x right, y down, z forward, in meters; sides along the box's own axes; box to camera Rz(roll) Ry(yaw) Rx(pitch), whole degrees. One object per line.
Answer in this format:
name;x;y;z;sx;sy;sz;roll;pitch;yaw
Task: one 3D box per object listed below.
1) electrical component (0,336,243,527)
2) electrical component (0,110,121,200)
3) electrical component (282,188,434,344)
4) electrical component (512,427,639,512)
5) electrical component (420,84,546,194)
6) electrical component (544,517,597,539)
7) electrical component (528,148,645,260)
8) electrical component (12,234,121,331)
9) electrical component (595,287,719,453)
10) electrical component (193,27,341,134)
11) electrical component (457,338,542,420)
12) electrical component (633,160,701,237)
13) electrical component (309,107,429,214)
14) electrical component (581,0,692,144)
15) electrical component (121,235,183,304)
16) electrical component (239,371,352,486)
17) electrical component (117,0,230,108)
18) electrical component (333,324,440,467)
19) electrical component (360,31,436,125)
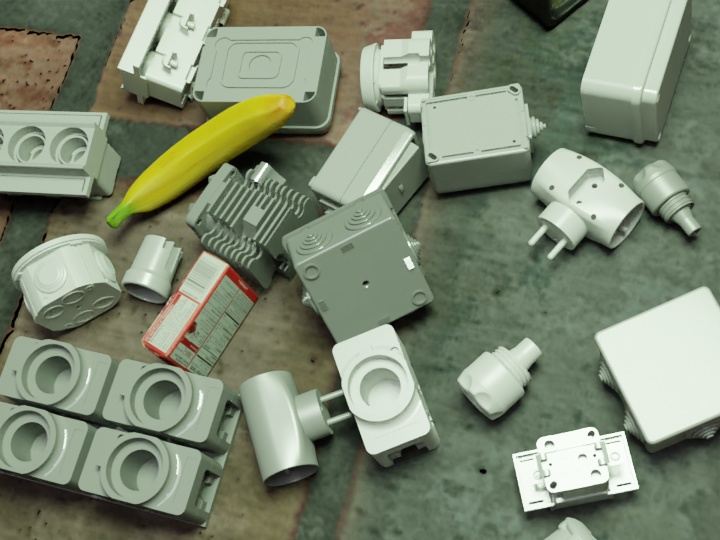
electrical component;-0.198;0.123;0.841;0.186;0.060;0.105;10;71;17
electrical component;-0.280;-0.098;0.948;0.121;0.063;0.078;4;70;15
electrical component;0.000;0.000;0.822;0.100;0.099;0.048;-27;30;2
electrical component;0.149;0.138;0.750;0.081;0.063;0.042;-14;65;8
electrical component;0.101;-0.103;0.860;0.096;0.061;0.061;-8;65;9
electrical component;0.138;0.204;0.737;0.062;0.048;0.048;-38;65;4
electrical component;0.164;-0.043;0.830;0.077;0.043;0.079;39;81;24
electrical component;-0.241;0.010;0.888;0.080;0.080;0.051;-29;70;1
electrical component;0.226;0.073;0.765;0.100;0.048;0.099;-24;65;3
electrical component;-0.078;-0.162;0.930;0.113;0.057;0.078;3;68;15
electrical component;0.107;0.077;0.796;0.062;0.043;0.043;-41;65;-6
electrical component;0.237;-0.052;0.821;0.035;0.035;0.061;-32;67;0
electrical component;0.007;-0.070;0.868;0.061;0.061;0.096;28;77;22
electrical component;0.220;-0.165;0.847;0.057;0.078;0.113;14;72;22
electrical component;-0.172;-0.001;0.897;0.040;0.040;0.046;11;66;17
electrical component;-0.046;0.114;0.817;0.079;0.043;0.077;-20;65;4
electrical component;-0.163;-0.212;0.965;0.063;0.078;0.121;21;73;-2
electrical component;0.019;0.093;0.803;0.050;0.055;0.089;-22;65;4
electrical component;0.032;-0.161;0.903;0.057;0.058;0.078;0;68;11
